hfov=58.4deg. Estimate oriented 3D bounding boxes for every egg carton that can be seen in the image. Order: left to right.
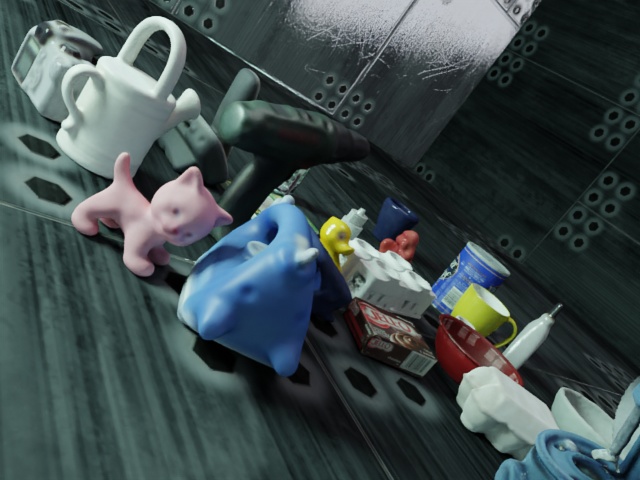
[{"bbox_3d":[0.255,0.238,0.766,0.150,0.069,0.107,36,16,-4],"label":"egg carton"}]

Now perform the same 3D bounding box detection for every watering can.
[{"bbox_3d":[-0.223,-0.178,0.698,0.101,0.194,0.173,39,16,6],"label":"watering can"}]

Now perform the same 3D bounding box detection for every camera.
[{"bbox_3d":[-0.324,-0.225,0.786,0.137,0.100,0.142,15,26,-53],"label":"camera"}]

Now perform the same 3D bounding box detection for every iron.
[{"bbox_3d":[-0.057,0.017,0.593,0.119,0.141,0.258,31,17,-20],"label":"iron"}]

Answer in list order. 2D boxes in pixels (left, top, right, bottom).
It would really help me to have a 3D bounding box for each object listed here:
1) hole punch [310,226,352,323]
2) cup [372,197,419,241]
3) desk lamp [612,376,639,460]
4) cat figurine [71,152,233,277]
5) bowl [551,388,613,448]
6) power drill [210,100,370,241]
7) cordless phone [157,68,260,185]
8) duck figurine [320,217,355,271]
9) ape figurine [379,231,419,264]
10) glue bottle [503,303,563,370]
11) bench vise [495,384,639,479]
[{"bbox_3d":[-0.006,0.037,0.743,0.101,0.091,0.108,26,19,-35],"label":"hole punch"},{"bbox_3d":[0.165,-0.042,1.331,0.092,0.095,0.117,34,16,-11],"label":"cup"},{"bbox_3d":[0.452,0.303,0.739,0.203,0.213,0.118,38,15,3],"label":"desk lamp"},{"bbox_3d":[-0.157,-0.032,0.563,0.128,0.117,0.067,37,15,-1],"label":"cat figurine"},{"bbox_3d":[0.421,0.316,0.894,0.168,0.074,0.167,34,16,-11],"label":"bowl"},{"bbox_3d":[-0.057,-0.085,0.761,0.231,0.208,0.075,18,24,-50],"label":"power drill"},{"bbox_3d":[-0.163,-0.194,0.889,0.094,0.185,0.147,16,26,-52],"label":"cordless phone"},{"bbox_3d":[0.008,0.003,0.878,0.104,0.086,0.078,43,17,23],"label":"duck figurine"},{"bbox_3d":[0.163,0.019,1.158,0.076,0.092,0.077,32,16,-17],"label":"ape figurine"},{"bbox_3d":[0.350,0.173,0.968,0.037,0.173,0.078,42,16,17],"label":"glue bottle"},{"bbox_3d":[0.326,0.247,0.615,0.208,0.219,0.121,30,17,-22],"label":"bench vise"}]
